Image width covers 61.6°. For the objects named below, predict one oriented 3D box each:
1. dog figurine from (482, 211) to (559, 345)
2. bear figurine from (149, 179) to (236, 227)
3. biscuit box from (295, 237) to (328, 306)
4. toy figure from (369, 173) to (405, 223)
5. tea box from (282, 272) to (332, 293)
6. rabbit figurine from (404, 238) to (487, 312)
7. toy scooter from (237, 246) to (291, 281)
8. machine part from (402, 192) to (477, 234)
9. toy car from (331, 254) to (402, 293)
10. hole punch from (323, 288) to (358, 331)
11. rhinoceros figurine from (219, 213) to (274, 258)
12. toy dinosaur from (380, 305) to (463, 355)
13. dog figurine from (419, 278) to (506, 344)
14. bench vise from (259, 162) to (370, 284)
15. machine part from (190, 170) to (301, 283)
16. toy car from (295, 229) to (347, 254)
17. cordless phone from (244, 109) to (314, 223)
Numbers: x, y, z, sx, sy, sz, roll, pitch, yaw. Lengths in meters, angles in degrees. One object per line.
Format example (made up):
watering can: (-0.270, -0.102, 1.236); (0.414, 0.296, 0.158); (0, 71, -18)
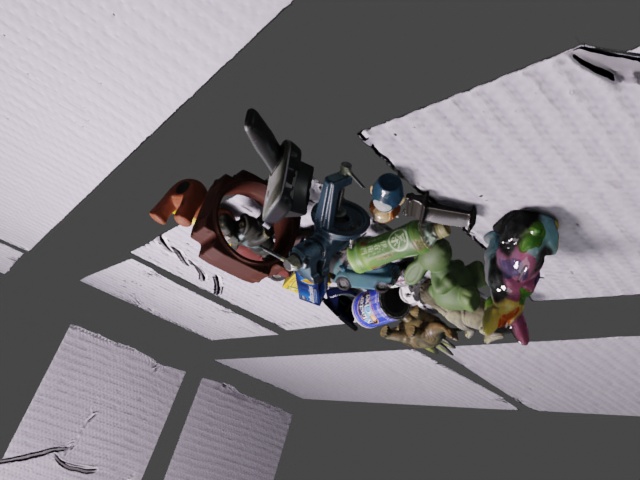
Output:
dog figurine: (0.362, 0.077, 0.995); (0.108, 0.219, 0.191); (14, 155, -1)
bear figurine: (-0.276, -0.047, 1.250); (0.120, 0.132, 0.195); (8, 148, 32)
biscuit box: (-0.020, 0.079, 1.275); (0.063, 0.059, 0.202); (18, 148, 15)
toy figure: (0.125, -0.072, 1.032); (0.064, 0.058, 0.154); (51, 166, 21)
tea box: (-0.029, 0.094, 1.443); (0.098, 0.068, 0.169); (23, 153, -8)
rabbit figurine: (0.267, 0.058, 1.175); (0.159, 0.121, 0.170); (-1, 132, 47)
toy scooter: (-0.131, 0.031, 1.371); (0.183, 0.075, 0.135); (36, 136, -22)
machine part: (0.229, -0.053, 1.025); (0.139, 0.039, 0.084); (15, 149, 9)
toy car: (0.104, 0.057, 1.245); (0.162, 0.109, 0.102); (6, 117, 27)
hole punch: (0.076, 0.187, 1.567); (0.142, 0.092, 0.116); (38, 178, -42)
rhinoceros figurine: (-0.163, -0.016, 1.237); (0.112, 0.073, 0.190); (-21, 154, 20)
toy dinosaur: (0.274, 0.261, 1.526); (0.198, 0.105, 0.471); (26, 169, -14)
dog figurine: (0.347, 0.155, 1.272); (0.190, 0.121, 0.172); (31, 151, -25)
bench vise: (0.015, -0.038, 1.043); (0.129, 0.223, 0.240); (44, 139, 35)
machine part: (-0.149, -0.028, 1.117); (0.201, 0.201, 0.087); (29, 150, -22)
toy car: (-0.003, -0.004, 1.247); (0.202, 0.053, 0.089); (-14, 126, 47)
cordless phone: (-0.087, -0.128, 0.939); (0.089, 0.146, 0.184); (-3, 152, 21)
